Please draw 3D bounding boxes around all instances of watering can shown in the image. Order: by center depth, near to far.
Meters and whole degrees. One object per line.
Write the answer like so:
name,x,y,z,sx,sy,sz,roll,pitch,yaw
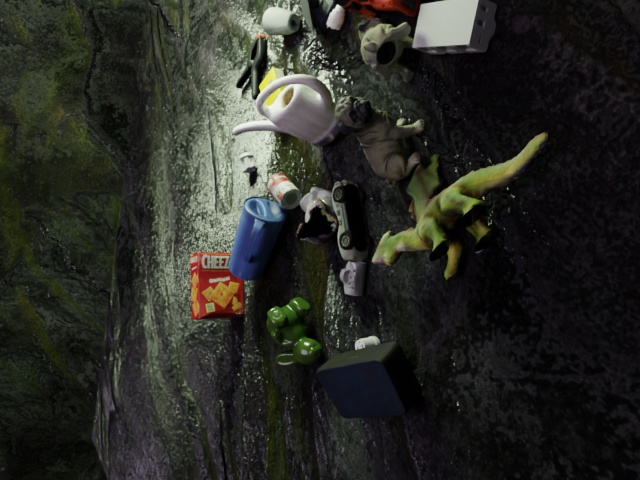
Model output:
watering can,-0.073,-0.316,1.344,0.344,0.223,0.106,-23,50,52

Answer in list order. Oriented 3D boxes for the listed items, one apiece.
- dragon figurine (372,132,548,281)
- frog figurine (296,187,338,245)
dragon figurine,0.239,-0.083,0.995,0.404,0.121,0.248,-54,37,23
frog figurine,0.004,-0.067,1.329,0.162,0.123,0.135,-79,-1,-68
